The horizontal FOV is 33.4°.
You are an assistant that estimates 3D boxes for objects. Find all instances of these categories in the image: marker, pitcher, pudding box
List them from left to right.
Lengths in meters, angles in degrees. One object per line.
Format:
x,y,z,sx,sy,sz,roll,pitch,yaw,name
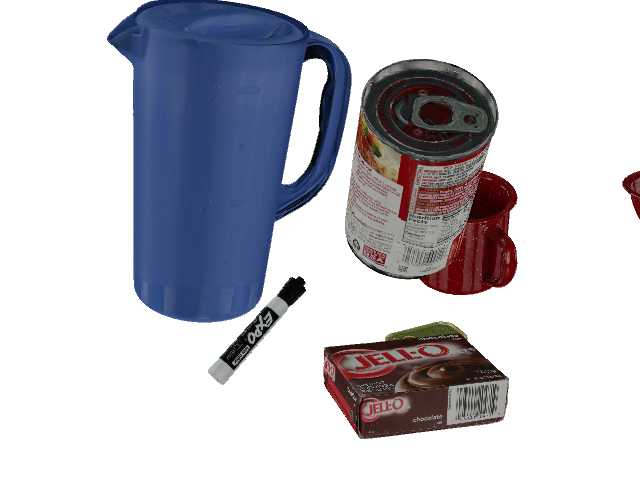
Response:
-0.077,-0.062,0.848,0.149,0.243,0.144,20,28,24,pitcher
-0.055,0.079,0.962,0.020,0.121,0.020,37,-18,14,marker
0.067,0.103,0.776,0.113,0.039,0.090,-3,18,-16,pudding box

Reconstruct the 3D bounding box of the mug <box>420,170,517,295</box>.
0.130,-0.001,0.928,0.093,0.081,0.117,-21,37,-27,mug

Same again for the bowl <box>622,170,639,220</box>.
0.370,-0.025,1.021,0.162,0.055,0.162,0,19,0,bowl

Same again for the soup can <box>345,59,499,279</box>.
0.050,-0.035,0.561,0.068,0.068,0.102,0,-38,-5,soup can

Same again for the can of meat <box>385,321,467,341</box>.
0.129,0.157,1.330,0.101,0.084,0.058,-11,29,-27,can of meat
